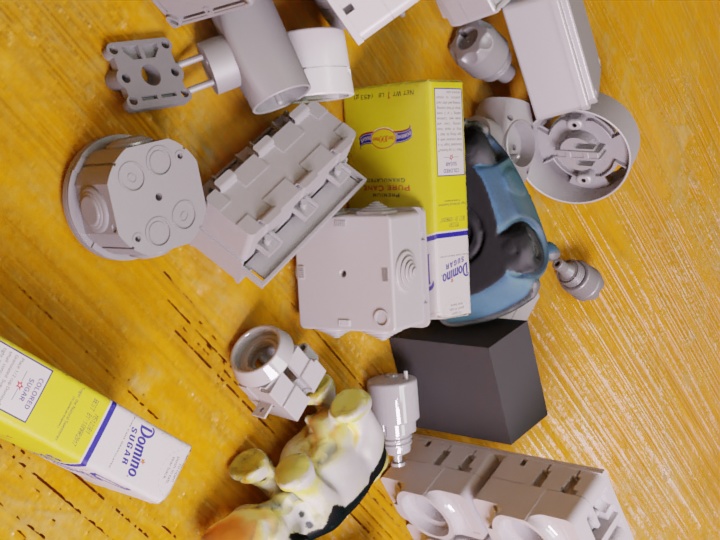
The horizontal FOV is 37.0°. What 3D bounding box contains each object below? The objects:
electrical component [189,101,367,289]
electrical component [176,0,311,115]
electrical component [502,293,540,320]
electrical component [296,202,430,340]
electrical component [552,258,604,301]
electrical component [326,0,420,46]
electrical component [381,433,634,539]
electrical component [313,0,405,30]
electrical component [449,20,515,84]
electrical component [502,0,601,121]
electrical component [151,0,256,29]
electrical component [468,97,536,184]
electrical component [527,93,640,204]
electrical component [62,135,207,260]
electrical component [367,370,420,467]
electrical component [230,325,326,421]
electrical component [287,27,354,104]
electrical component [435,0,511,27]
[{"bbox_3d":[-0.057,-0.057,0.739,0.079,0.063,0.121,38,57,7],"label":"electrical component"},{"bbox_3d":[-0.084,-0.143,0.726,0.079,0.043,0.077,-23,86,-11],"label":"electrical component"},{"bbox_3d":[0.123,0.053,0.944,0.075,0.047,0.083,53,57,-32],"label":"electrical component"},{"bbox_3d":[0.000,0.000,0.785,0.048,0.100,0.099,-12,101,-57],"label":"electrical component"},{"bbox_3d":[0.206,0.006,1.034,0.061,0.035,0.035,30,71,-39],"label":"electrical component"},{"bbox_3d":[-0.034,-0.244,0.695,0.060,0.105,0.186,-35,106,6],"label":"electrical component"},{"bbox_3d":[0.114,0.200,0.844,0.060,0.186,0.105,-45,122,-34],"label":"electrical component"},{"bbox_3d":[0.020,-0.229,0.825,0.073,0.052,0.138,53,57,-33],"label":"electrical component"},{"bbox_3d":[0.110,-0.182,0.922,0.062,0.043,0.043,30,71,-42],"label":"electrical component"},{"bbox_3d":[0.170,-0.202,0.945,0.108,0.056,0.108,-64,137,-59],"label":"electrical component"},{"bbox_3d":[-0.095,-0.203,0.681,0.061,0.096,0.061,47,57,-35],"label":"electrical component"},{"bbox_3d":[0.111,-0.110,0.926,0.079,0.044,0.077,10,85,-45],"label":"electrical component"},{"bbox_3d":[0.203,-0.112,0.983,0.064,0.099,0.099,-48,123,-39],"label":"electrical component"},{"bbox_3d":[-0.140,-0.046,0.675,0.080,0.051,0.080,-3,94,-44],"label":"electrical component"},{"bbox_3d":[0.028,0.118,0.857,0.040,0.040,0.078,-12,101,-44],"label":"electrical component"},{"bbox_3d":[-0.061,0.071,0.765,0.066,0.048,0.055,-60,137,-25],"label":"electrical component"},{"bbox_3d":[-0.034,-0.147,0.775,0.055,0.055,0.047,-9,95,-44],"label":"electrical component"},{"bbox_3d":[0.085,-0.259,0.887,0.061,0.061,0.096,-47,115,-33],"label":"electrical component"}]
